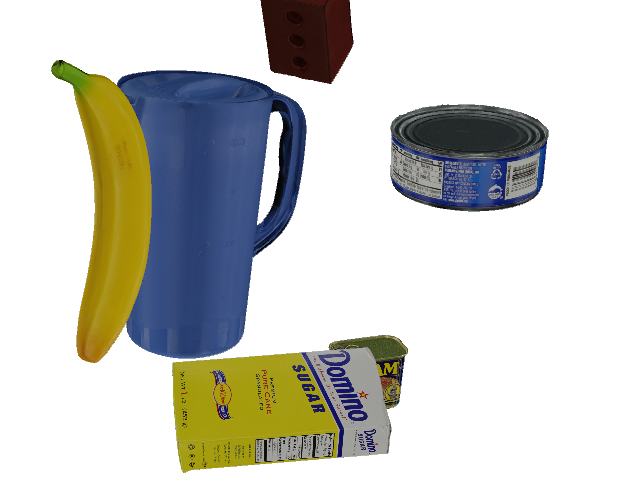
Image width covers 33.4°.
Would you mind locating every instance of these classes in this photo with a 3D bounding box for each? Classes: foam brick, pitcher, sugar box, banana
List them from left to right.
[{"bbox_3d":[-0.137,-0.022,0.683,0.037,0.198,0.069,15,25,42],"label":"banana"},{"bbox_3d":[-0.105,-0.025,0.948,0.149,0.243,0.144,10,20,13],"label":"pitcher"},{"bbox_3d":[-0.035,0.141,0.904,0.176,0.048,0.093,-6,41,-6],"label":"sugar box"},{"bbox_3d":[-0.009,-0.166,0.802,0.053,0.051,0.078,14,-35,16],"label":"foam brick"}]

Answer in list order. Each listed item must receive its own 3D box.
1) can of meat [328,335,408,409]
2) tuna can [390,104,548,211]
[{"bbox_3d":[0.060,0.178,1.407,0.102,0.084,0.057,-5,25,-22],"label":"can of meat"},{"bbox_3d":[0.081,-0.047,0.590,0.086,0.034,0.086,0,24,0],"label":"tuna can"}]
